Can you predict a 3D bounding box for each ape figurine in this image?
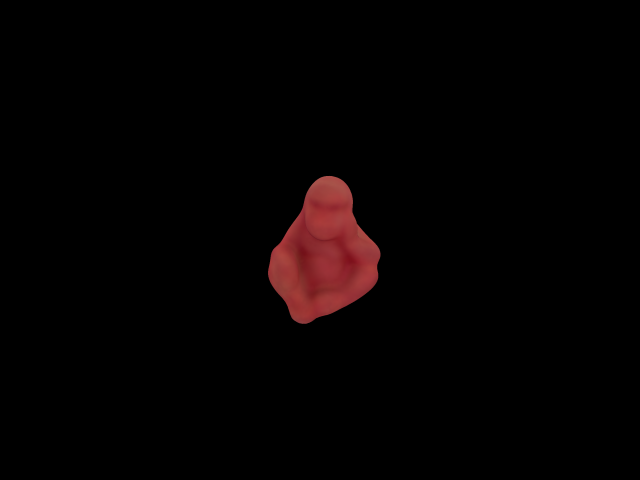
[{"bbox_3d":[0.004,0.001,0.400,0.077,0.092,0.076,1,20,4],"label":"ape figurine"}]
